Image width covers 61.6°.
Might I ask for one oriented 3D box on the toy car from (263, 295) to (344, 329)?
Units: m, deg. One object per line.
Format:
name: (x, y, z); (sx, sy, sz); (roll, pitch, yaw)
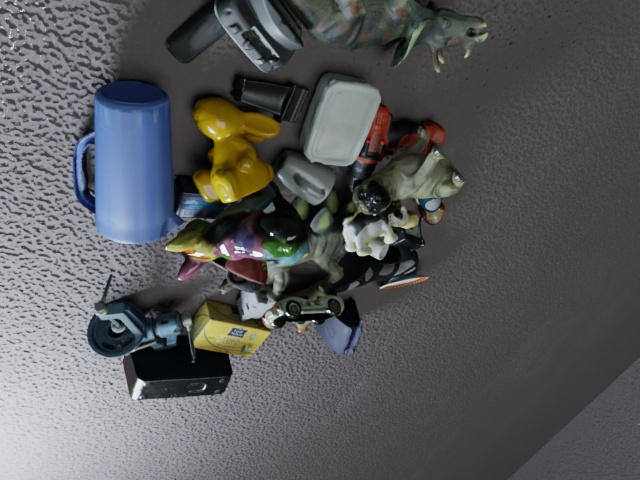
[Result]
toy car: (-0.033, 0.154, 1.177); (0.201, 0.056, 0.073); (4, 151, -41)

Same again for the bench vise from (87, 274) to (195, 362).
bench vise: (-0.377, 0.172, 1.089); (0.224, 0.129, 0.240); (-3, 153, 0)

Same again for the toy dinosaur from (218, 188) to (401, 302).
toy dinosaur: (-0.002, -0.003, 1.149); (0.471, 0.105, 0.198); (-24, 133, -13)

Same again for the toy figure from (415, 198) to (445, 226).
toy figure: (0.256, -0.081, 1.243); (0.064, 0.058, 0.154); (3, 143, 23)

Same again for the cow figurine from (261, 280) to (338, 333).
cow figurine: (-0.049, 0.155, 1.280); (0.195, 0.086, 0.127); (-22, 134, -12)

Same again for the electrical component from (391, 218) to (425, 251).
electrical component: (0.186, -0.022, 1.236); (0.119, 0.075, 0.048); (11, 153, -38)

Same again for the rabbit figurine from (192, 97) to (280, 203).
rabbit figurine: (-0.147, -0.163, 0.912); (0.162, 0.122, 0.173); (-28, 105, -21)

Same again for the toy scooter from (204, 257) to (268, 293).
toy scooter: (-0.163, 0.014, 1.052); (0.075, 0.184, 0.135); (23, 93, -61)

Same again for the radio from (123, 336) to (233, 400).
radio: (-0.322, 0.289, 1.229); (0.229, 0.131, 0.073); (4, 126, -30)

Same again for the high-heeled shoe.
high-heeled shoe: (0.127, 0.084, 1.303); (0.249, 0.086, 0.145); (-33, 136, -4)

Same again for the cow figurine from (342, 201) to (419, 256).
cow figurine: (0.124, -0.042, 1.105); (0.167, 0.068, 0.098); (-27, 116, -20)

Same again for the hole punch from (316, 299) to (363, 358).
hole punch: (0.050, 0.222, 1.376); (0.092, 0.116, 0.142); (4, 128, -19)

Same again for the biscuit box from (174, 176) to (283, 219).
biscuit box: (-0.175, -0.077, 1.019); (0.202, 0.063, 0.059); (2, 128, -28)

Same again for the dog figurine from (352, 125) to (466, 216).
dog figurine: (0.174, -0.102, 1.054); (0.190, 0.121, 0.172); (-40, 120, 17)

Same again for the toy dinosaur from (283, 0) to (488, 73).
toy dinosaur: (0.061, -0.362, 0.848); (0.405, 0.131, 0.192); (-3, 131, -16)

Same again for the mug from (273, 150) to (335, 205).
mug: (-0.034, -0.118, 1.029); (0.107, 0.110, 0.081); (27, 119, -27)

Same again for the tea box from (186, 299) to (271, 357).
tea box: (-0.214, 0.209, 1.257); (0.169, 0.068, 0.098); (19, 119, -37)

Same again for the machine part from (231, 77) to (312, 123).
machine part: (-0.086, -0.245, 0.929); (0.139, 0.039, 0.084); (9, 130, -35)

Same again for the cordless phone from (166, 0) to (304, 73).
cordless phone: (-0.131, -0.308, 0.834); (0.184, 0.089, 0.146); (-30, 138, 17)

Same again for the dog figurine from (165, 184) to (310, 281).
dog figurine: (-0.150, 0.005, 0.938); (0.219, 0.192, 0.108); (-28, 132, -18)
